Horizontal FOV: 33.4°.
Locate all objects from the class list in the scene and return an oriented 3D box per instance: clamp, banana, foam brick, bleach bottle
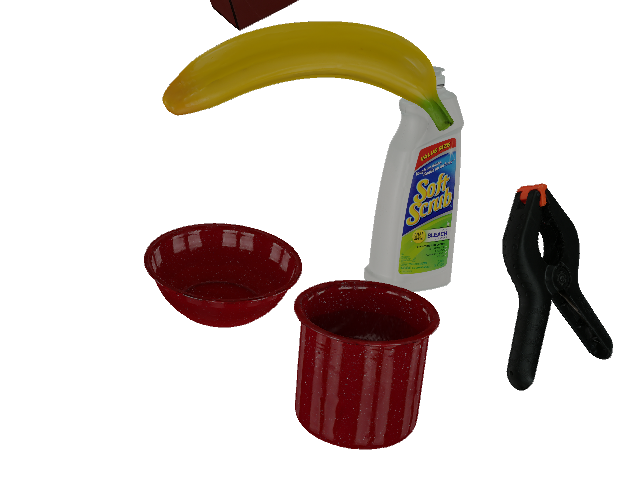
[{"bbox_3d":[0.187,0.041,0.906,0.120,0.171,0.039,-24,8,-40],"label":"clamp"},{"bbox_3d":[-0.005,-0.113,0.705,0.197,0.069,0.037,1,-22,-13],"label":"banana"},{"bbox_3d":[-0.057,-0.230,0.933,0.078,0.051,0.053,-31,47,-15],"label":"foam brick"},{"bbox_3d":[0.108,-0.069,1.203,0.102,0.251,0.068,-7,22,-25],"label":"bleach bottle"}]

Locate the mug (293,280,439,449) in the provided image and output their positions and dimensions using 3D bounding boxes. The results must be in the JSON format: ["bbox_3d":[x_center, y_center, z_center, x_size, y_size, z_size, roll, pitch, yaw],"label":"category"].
[{"bbox_3d":[0.029,0.077,0.703,0.093,0.081,0.117,9,22,10],"label":"mug"}]

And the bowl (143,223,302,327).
[{"bbox_3d":[-0.101,0.042,1.101,0.162,0.055,0.162,5,29,-3],"label":"bowl"}]
